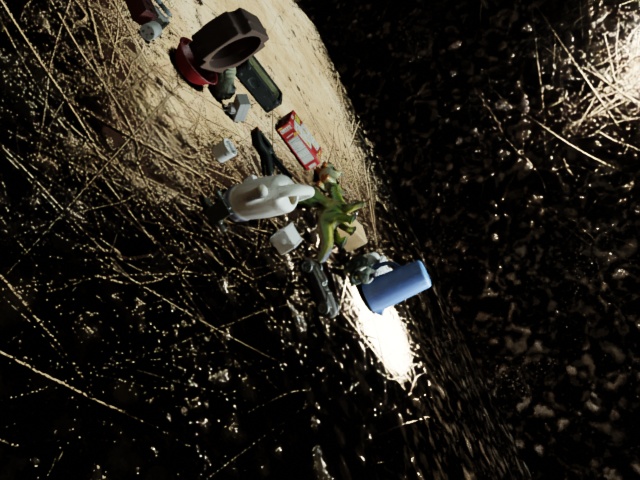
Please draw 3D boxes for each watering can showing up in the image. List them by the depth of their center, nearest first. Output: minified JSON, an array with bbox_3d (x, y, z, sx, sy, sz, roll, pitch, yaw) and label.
[{"bbox_3d":[-0.148,-0.109,1.293,0.223,0.104,0.348,-10,-1,21],"label":"watering can"}]

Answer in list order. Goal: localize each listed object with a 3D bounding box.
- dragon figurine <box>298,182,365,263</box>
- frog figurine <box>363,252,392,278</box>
[{"bbox_3d":[0.005,-0.089,1.775,0.244,0.119,0.418,28,39,13],"label":"dragon figurine"},{"bbox_3d":[0.208,0.106,2.089,0.135,0.123,0.160,39,-8,-32],"label":"frog figurine"}]
